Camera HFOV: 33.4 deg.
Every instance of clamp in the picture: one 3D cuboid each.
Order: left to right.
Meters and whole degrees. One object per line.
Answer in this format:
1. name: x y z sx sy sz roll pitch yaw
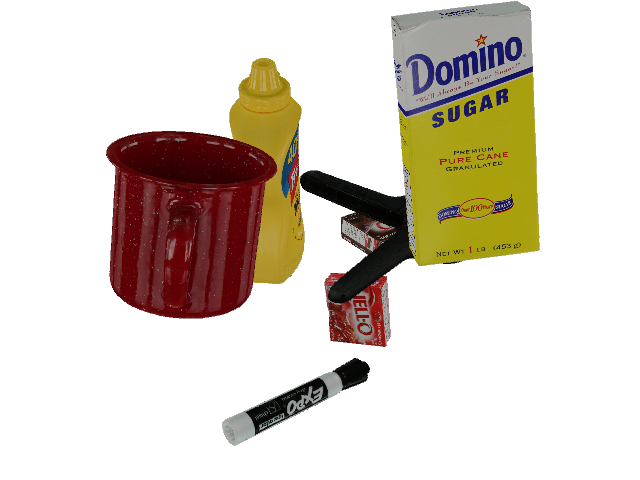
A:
1. clamp: 0.088 -0.006 1.064 0.210 0.164 0.036 0 -40 -6

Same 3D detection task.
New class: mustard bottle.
1. mustard bottle: -0.044 -0.063 0.885 0.058 0.192 0.096 4 39 6

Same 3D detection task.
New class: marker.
1. marker: -0.014 0.112 0.755 0.120 0.020 0.020 -22 11 -31

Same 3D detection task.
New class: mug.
1. mug: -0.074 -0.004 0.586 0.093 0.081 0.117 5 22 -7

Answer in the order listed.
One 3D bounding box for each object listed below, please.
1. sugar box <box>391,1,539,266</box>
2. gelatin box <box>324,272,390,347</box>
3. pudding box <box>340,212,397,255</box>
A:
1. sugar box: 0.104 -0.075 0.758 0.093 0.176 0.048 -8 22 -2
2. gelatin box: 0.046 0.085 1.320 0.073 0.089 0.030 4 29 19
3. pudding box: 0.099 -0.017 1.541 0.113 0.039 0.090 -21 35 -31
